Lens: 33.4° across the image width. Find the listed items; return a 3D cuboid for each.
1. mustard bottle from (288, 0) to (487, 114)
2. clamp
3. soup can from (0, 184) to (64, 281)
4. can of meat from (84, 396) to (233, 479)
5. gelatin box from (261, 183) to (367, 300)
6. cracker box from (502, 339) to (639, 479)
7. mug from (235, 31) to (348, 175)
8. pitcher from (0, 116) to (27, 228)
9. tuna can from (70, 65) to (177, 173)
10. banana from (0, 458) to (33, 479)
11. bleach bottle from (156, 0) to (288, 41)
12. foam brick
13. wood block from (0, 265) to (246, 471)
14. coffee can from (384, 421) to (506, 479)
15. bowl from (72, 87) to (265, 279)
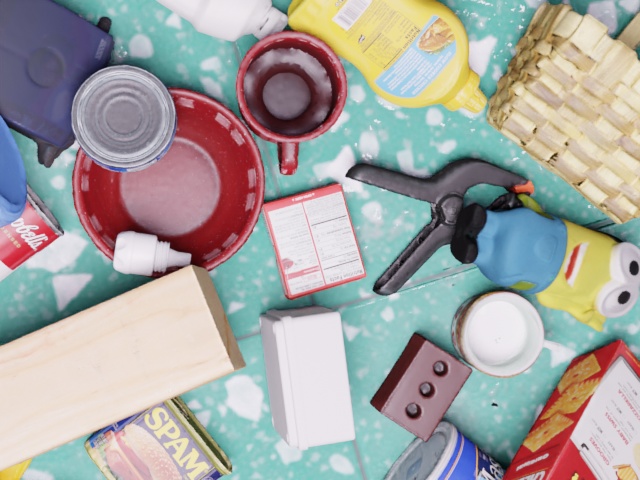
[{"bbox_3d":[0.072,-0.171,0.929,0.191,0.058,0.096,35,112,-20],"label":"mustard bottle"},{"bbox_3d":[0.105,-0.035,0.954,0.171,0.039,0.120,-26,109,-12],"label":"clamp"},{"bbox_3d":[-0.276,-0.001,0.893,0.102,0.068,0.068,-38,94,-5],"label":"soup can"},{"bbox_3d":[-0.139,0.184,0.916,0.084,0.057,0.102,-38,93,-3],"label":"can of meat"},{"bbox_3d":[-0.006,0.001,0.947,0.073,0.030,0.089,-16,92,-9],"label":"gelatin box"},{"bbox_3d":[0.248,0.213,0.904,0.164,0.072,0.213,50,45,-5],"label":"cracker box"},{"bbox_3d":[-0.028,-0.114,0.918,0.093,0.081,0.117,-3,90,-8],"label":"mug"},{"bbox_3d":[-0.360,-0.036,0.831,0.243,0.145,0.149,-19,96,6],"label":"pitcher"},{"bbox_3d":[-0.159,-0.099,0.868,0.086,0.034,0.086,0,89,-8],"label":"tuna can"},{"bbox_3d":[-0.213,0.123,0.916,0.197,0.037,0.069,-41,92,-6],"label":"banana"},{"bbox_3d":[-0.130,-0.261,0.917,0.250,0.068,0.102,36,86,-8],"label":"bleach bottle"},{"bbox_3d":[0.089,0.130,0.947,0.053,0.051,0.078,33,86,-7],"label":"foam brick"},{"bbox_3d":[-0.173,0.102,0.848,0.206,0.091,0.090,-23,85,1],"label":"wood block"},{"bbox_3d":[0.132,0.241,0.927,0.140,0.103,0.103,40,85,-6],"label":"coffee can"},{"bbox_3d":[-0.129,-0.047,0.918,0.162,0.055,0.162,0,90,-7],"label":"bowl"}]
